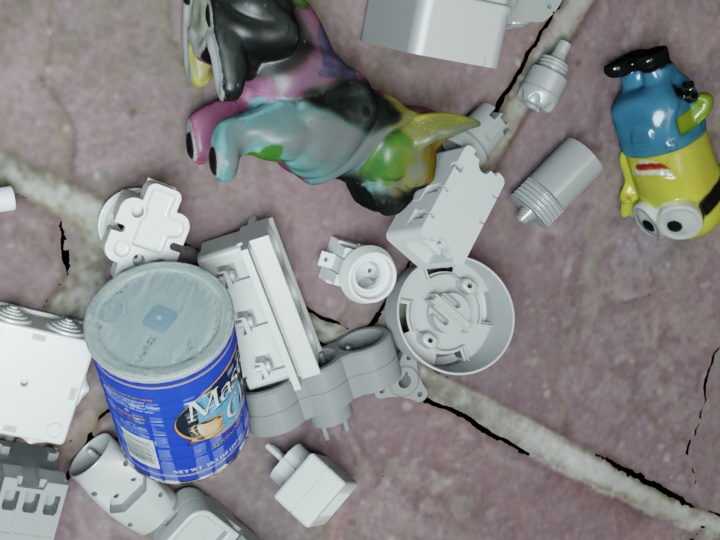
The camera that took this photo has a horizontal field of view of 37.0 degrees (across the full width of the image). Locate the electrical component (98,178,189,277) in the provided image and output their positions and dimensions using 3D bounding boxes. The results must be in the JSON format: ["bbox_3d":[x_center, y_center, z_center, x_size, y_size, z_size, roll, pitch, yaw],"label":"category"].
[{"bbox_3d":[-0.164,-0.030,0.804,0.058,0.057,0.078,20,95,-25],"label":"electrical component"}]

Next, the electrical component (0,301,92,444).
[{"bbox_3d":[-0.252,0.077,0.800,0.100,0.048,0.099,16,97,-25],"label":"electrical component"}]

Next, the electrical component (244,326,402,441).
[{"bbox_3d":[-0.028,0.107,0.896,0.138,0.052,0.073,-22,110,-16],"label":"electrical component"}]

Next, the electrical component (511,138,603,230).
[{"bbox_3d":[0.167,-0.071,0.935,0.081,0.043,0.043,-45,115,-6],"label":"electrical component"}]

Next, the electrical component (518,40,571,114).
[{"bbox_3d":[0.161,-0.166,0.914,0.035,0.035,0.061,27,90,-25],"label":"electrical component"}]

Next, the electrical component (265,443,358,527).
[{"bbox_3d":[-0.049,0.171,0.897,0.076,0.083,0.047,40,86,13],"label":"electrical component"}]

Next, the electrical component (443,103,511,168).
[{"bbox_3d":[0.098,-0.112,0.900,0.046,0.040,0.040,-47,115,-12],"label":"electrical component"}]

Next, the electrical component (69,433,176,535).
[{"bbox_3d":[-0.175,0.157,0.854,0.079,0.043,0.077,-44,115,-7],"label":"electrical component"}]

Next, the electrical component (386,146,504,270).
[{"bbox_3d":[0.067,-0.050,0.875,0.050,0.056,0.089,40,66,-26],"label":"electrical component"}]

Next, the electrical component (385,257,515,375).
[{"bbox_3d":[0.073,0.037,0.908,0.099,0.064,0.099,0,90,-21],"label":"electrical component"}]

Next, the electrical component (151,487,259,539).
[{"bbox_3d":[-0.123,0.226,0.883,0.053,0.059,0.095,-47,115,-5],"label":"electrical component"}]

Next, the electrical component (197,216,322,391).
[{"bbox_3d":[-0.080,0.029,0.848,0.063,0.078,0.121,-17,110,6],"label":"electrical component"}]

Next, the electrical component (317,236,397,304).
[{"bbox_3d":[0.000,0.000,0.878,0.066,0.055,0.048,15,97,-24],"label":"electrical component"}]

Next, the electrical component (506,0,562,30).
[{"bbox_3d":[0.123,-0.235,0.871,0.080,0.051,0.080,-5,105,-21],"label":"electrical component"}]

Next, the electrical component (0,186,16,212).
[{"bbox_3d":[-0.277,-0.046,0.762,0.062,0.048,0.048,-12,107,-26],"label":"electrical component"}]

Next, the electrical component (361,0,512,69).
[{"bbox_3d":[0.056,-0.193,0.821,0.078,0.113,0.057,5,104,-23],"label":"electrical component"}]
